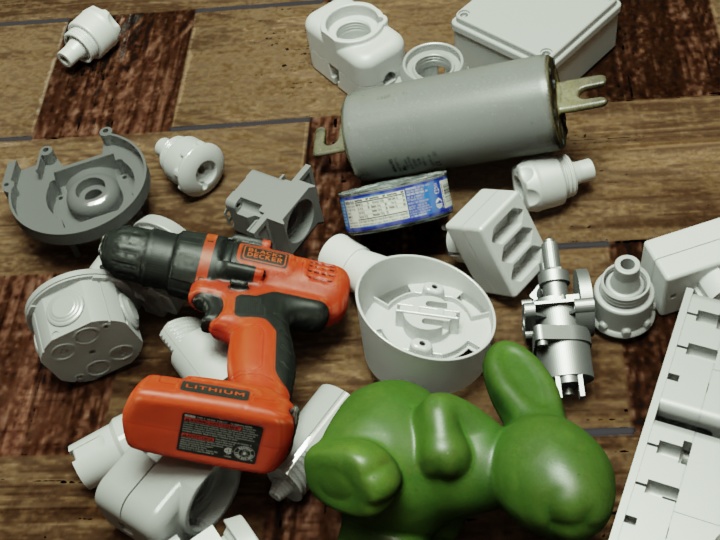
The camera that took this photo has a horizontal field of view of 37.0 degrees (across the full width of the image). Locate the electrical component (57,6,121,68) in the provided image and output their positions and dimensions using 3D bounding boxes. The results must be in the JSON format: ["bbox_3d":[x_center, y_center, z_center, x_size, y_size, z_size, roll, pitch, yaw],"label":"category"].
[{"bbox_3d":[-0.263,-0.220,1.032,0.043,0.043,0.062,24,60,25],"label":"electrical component"}]

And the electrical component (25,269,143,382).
[{"bbox_3d":[-0.202,0.041,0.791,0.080,0.080,0.051,-20,56,-8],"label":"electrical component"}]

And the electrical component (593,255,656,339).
[{"bbox_3d":[0.188,0.015,0.765,0.048,0.062,0.048,-4,51,5],"label":"electrical component"}]

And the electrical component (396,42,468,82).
[{"bbox_3d":[0.064,-0.158,0.926,0.078,0.057,0.058,16,55,20],"label":"electrical component"}]

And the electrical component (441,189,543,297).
[{"bbox_3d":[0.092,-0.022,0.813,0.047,0.065,0.077,-44,29,-25],"label":"electrical component"}]

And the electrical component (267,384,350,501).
[{"bbox_3d":[-0.033,0.121,0.724,0.043,0.043,0.081,25,59,25],"label":"electrical component"}]

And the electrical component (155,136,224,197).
[{"bbox_3d":[-0.150,-0.094,0.914,0.062,0.048,0.048,31,61,35],"label":"electrical component"}]

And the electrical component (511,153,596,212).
[{"bbox_3d":[0.155,-0.072,0.853,0.062,0.043,0.043,-16,51,-7],"label":"electrical component"}]

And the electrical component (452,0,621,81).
[{"bbox_3d":[0.156,-0.212,0.957,0.109,0.056,0.109,33,63,29],"label":"electrical component"}]

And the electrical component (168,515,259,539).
[{"bbox_3d":[-0.084,0.190,0.668,0.057,0.058,0.078,-33,54,-14],"label":"electrical component"}]

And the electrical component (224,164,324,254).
[{"bbox_3d":[-0.070,-0.047,0.867,0.064,0.042,0.081,20,56,26],"label":"electrical component"}]

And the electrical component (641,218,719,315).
[{"bbox_3d":[0.256,0.008,0.771,0.083,0.047,0.075,-17,52,-5],"label":"electrical component"}]

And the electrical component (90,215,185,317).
[{"bbox_3d":[-0.162,-0.005,0.836,0.078,0.058,0.057,18,59,21],"label":"electrical component"}]

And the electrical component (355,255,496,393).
[{"bbox_3d":[0.046,0.039,0.762,0.099,0.064,0.099,0,42,0],"label":"electrical component"}]

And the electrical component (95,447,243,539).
[{"bbox_3d":[-0.120,0.138,0.716,0.059,0.053,0.095,25,59,25],"label":"electrical component"}]

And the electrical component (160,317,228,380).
[{"bbox_3d":[-0.113,0.064,0.782,0.043,0.043,0.081,-32,54,-17],"label":"electrical component"}]

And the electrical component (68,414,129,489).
[{"bbox_3d":[-0.173,0.126,0.744,0.046,0.040,0.040,-27,52,-6],"label":"electrical component"}]

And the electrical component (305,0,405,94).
[{"bbox_3d":[-0.004,-0.200,0.968,0.054,0.059,0.095,-34,55,-18],"label":"electrical component"}]

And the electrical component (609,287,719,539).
[{"bbox_3d":[0.200,0.120,0.651,0.060,0.105,0.186,15,55,19],"label":"electrical component"}]

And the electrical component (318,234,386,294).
[{"bbox_3d":[0.000,0.000,0.819,0.065,0.044,0.044,32,62,34],"label":"electrical component"}]
